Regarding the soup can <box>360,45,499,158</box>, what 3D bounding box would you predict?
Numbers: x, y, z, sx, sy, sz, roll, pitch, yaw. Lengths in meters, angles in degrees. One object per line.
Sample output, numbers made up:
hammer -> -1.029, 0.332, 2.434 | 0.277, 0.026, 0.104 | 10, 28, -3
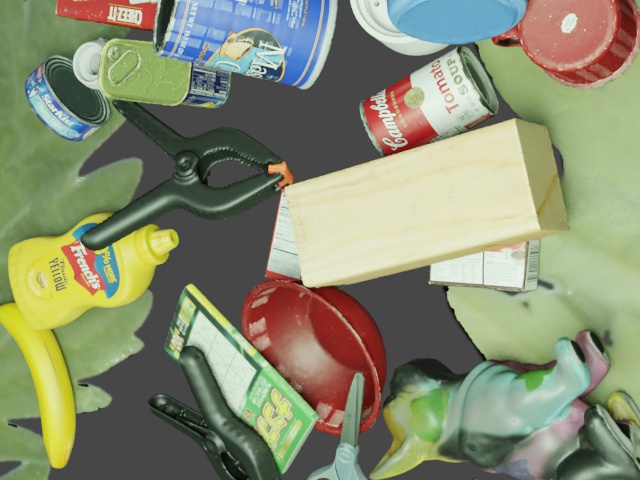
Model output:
soup can -> 0.095, -0.115, 0.926 | 0.102, 0.068, 0.068 | -27, 81, 23

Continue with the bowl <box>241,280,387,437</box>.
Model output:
bowl -> 0.005, 0.095, 0.962 | 0.162, 0.055, 0.162 | 27, 134, 31

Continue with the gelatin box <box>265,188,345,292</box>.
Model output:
gelatin box -> -0.007, 0.001, 0.999 | 0.073, 0.030, 0.089 | 15, 98, 25

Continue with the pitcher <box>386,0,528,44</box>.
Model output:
pitcher -> 0.115, -0.287, 0.839 | 0.145, 0.149, 0.243 | 2, 76, -7

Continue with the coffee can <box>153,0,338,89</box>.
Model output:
coffee can -> -0.067, -0.198, 0.943 | 0.140, 0.103, 0.103 | 10, 99, -18

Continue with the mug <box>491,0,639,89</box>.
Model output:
mug -> 0.196, -0.172, 0.867 | 0.117, 0.081, 0.093 | 1, 93, 25

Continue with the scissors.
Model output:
scissors -> 0.039, 0.203, 0.951 | 0.096, 0.016, 0.202 | 31, 131, 7

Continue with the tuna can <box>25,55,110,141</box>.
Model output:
tuna can -> -0.255, -0.143, 1.079 | 0.034, 0.086, 0.086 | -34, 78, 24

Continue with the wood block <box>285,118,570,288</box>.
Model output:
wood block -> 0.087, -0.026, 0.879 | 0.206, 0.090, 0.090 | -15, 83, 28

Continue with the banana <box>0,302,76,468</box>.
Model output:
banana -> -0.298, 0.143, 1.141 | 0.070, 0.037, 0.198 | -35, 76, 41

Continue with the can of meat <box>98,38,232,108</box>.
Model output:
can of meat -> -0.147, -0.158, 1.028 | 0.102, 0.083, 0.057 | 9, 96, 24

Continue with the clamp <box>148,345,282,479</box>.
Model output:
clamp -> -0.095, 0.181, 1.026 | 0.171, 0.039, 0.120 | 40, 142, 15

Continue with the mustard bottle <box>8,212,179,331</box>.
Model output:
mustard bottle -> -0.226, 0.025, 1.087 | 0.192, 0.058, 0.096 | -18, 84, 24

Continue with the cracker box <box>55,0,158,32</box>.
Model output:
cracker box -> -0.158, -0.311, 1.034 | 0.164, 0.072, 0.214 | 13, 98, 24

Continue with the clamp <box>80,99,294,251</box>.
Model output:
clamp -> -0.128, -0.074, 1.036 | 0.210, 0.036, 0.164 | -5, 68, 15

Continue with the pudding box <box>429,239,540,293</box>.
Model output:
pudding box -> 0.143, -0.014, 0.924 | 0.090, 0.039, 0.113 | 4, 91, 27
